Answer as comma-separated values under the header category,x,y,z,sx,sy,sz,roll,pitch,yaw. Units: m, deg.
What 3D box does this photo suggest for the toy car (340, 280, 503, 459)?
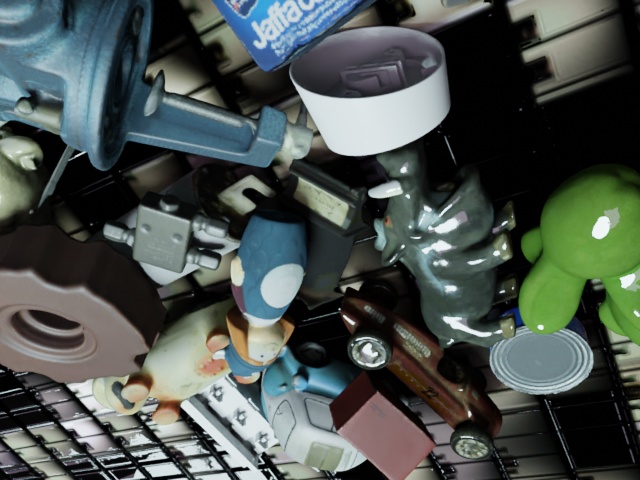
category,x,y,z,sx,sy,sz,roll,pitch,yaw
toy car,0.097,0.114,0.494,0.053,0.089,0.202,-36,107,31

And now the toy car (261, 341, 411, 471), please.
category,x,y,z,sx,sy,sz,roll,pitch,yaw
toy car,0.007,0.184,0.556,0.162,0.103,0.109,21,126,3

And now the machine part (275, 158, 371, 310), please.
category,x,y,z,sx,sy,sz,roll,pitch,yaw
machine part,-0.001,-0.001,0.465,0.084,0.039,0.138,25,132,21

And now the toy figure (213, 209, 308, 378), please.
category,x,y,z,sx,sy,sz,roll,pitch,yaw
toy figure,-0.049,0.052,0.445,0.064,0.058,0.154,10,107,-8

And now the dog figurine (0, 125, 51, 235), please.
category,x,y,z,sx,sy,sz,roll,pitch,yaw
dog figurine,-0.288,-0.001,0.526,0.172,0.121,0.190,-13,133,26

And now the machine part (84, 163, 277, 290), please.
category,x,y,z,sx,sy,sz,roll,pitch,yaw
machine part,-0.144,0.000,0.488,0.243,0.079,0.079,-25,113,29

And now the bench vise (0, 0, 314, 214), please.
category,x,y,z,sx,sy,sz,roll,pitch,yaw
bench vise,-0.127,-0.094,0.376,0.241,0.129,0.223,14,160,-12

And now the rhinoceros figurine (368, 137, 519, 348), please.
category,x,y,z,sx,sy,sz,roll,pitch,yaw
rhinoceros figurine,0.101,0.003,0.434,0.112,0.073,0.190,-6,122,29

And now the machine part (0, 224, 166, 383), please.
category,x,y,z,sx,sy,sz,roll,pitch,yaw
machine part,-0.228,0.063,0.466,0.179,0.056,0.179,2,137,1

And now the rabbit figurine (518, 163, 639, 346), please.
category,x,y,z,sx,sy,sz,roll,pitch,yaw
rabbit figurine,0.214,0.005,0.377,0.170,0.121,0.159,30,148,-23

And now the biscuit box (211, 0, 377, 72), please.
category,x,y,z,sx,sy,sz,roll,pitch,yaw
biscuit box,0.033,-0.168,0.283,0.203,0.063,0.059,-25,108,35

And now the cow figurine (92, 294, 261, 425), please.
category,x,y,z,sx,sy,sz,roll,pitch,yaw
cow figurine,-0.155,0.118,0.555,0.195,0.127,0.085,-30,119,13

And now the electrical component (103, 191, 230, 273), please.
category,x,y,z,sx,sy,sz,roll,pitch,yaw
electrical component,-0.119,-0.007,0.413,0.094,0.021,0.063,17,129,-4

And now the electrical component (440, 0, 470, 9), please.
category,x,y,z,sx,sy,sz,roll,pitch,yaw
electrical component,0.083,-0.196,0.321,0.078,0.045,0.102,-19,119,2
